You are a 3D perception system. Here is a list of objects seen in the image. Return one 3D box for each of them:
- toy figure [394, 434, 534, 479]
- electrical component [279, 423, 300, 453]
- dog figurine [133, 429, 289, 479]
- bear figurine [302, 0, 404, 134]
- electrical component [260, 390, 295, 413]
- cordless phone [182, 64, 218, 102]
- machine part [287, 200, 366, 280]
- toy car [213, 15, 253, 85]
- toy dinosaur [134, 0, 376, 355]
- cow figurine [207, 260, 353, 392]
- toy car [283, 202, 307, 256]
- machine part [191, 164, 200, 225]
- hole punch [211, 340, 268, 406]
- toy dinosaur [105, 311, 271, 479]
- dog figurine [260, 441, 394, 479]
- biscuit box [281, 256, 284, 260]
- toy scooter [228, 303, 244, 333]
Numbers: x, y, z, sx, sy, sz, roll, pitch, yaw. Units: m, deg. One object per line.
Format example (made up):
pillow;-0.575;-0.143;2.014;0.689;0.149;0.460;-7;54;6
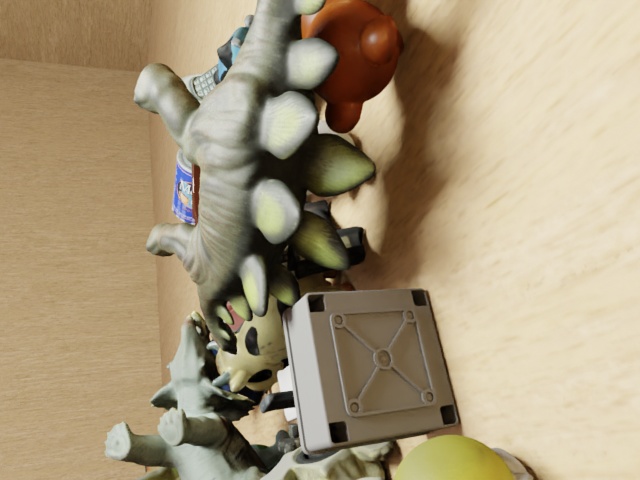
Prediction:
toy figure;0.084;0.208;0.317;0.082;0.089;0.180;17;104;60
electrical component;-0.030;0.286;0.659;0.078;0.045;0.102;179;90;-66
dog figurine;-0.143;0.342;0.715;0.108;0.219;0.192;108;152;-46
bear figurine;0.024;-0.195;0.459;0.196;0.132;0.120;56;146;24
electrical component;0.003;0.120;0.475;0.074;0.119;0.048;116;146;-53
cordless phone;-0.111;-0.205;0.762;0.184;0.088;0.147;-32;61;19
machine part;-0.001;-0.002;0.556;0.139;0.084;0.039;-119;10;-64
toy car;-0.061;-0.211;0.655;0.103;0.109;0.162;-50;14;-10
toy dinosaur;-0.052;-0.070;0.427;0.199;0.105;0.470;34;130;34
cow figurine;-0.052;0.104;0.603;0.086;0.127;0.194;-109;31;-44
toy car;-0.059;-0.076;0.716;0.089;0.053;0.202;119;143;-55
machine part;-0.169;-0.107;0.941;0.201;0.087;0.201;174;95;-69
hole punch;-0.142;0.208;0.885;0.115;0.092;0.142;116;149;-42
toy dinosaur;-0.101;0.277;0.610;0.131;0.192;0.405;-43;63;11
dog figurine;0.031;0.282;0.464;0.172;0.121;0.190;-31;-76;-77
biscuit box;-0.099;-0.012;0.759;0.059;0.062;0.203;-35;48;26
toy scooter;-0.094;0.141;0.774;0.184;0.075;0.135;44;151;47
